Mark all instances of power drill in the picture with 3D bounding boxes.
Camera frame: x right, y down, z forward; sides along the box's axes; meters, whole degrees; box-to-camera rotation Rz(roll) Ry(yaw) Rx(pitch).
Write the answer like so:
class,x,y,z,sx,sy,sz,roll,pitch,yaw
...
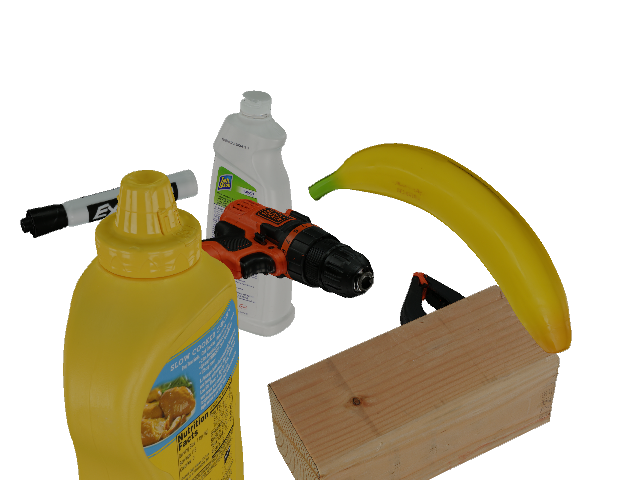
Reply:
class,x,y,z,sx,sy,sz,roll,pitch,yaw
power drill,-0.073,0.029,0.903,0.187,0.057,0.185,-22,30,-35

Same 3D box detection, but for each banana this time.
class,x,y,z,sx,sy,sz,roll,pitch,yaw
banana,0.086,-0.009,0.674,0.198,0.070,0.037,34,21,22

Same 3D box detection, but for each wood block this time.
class,x,y,z,sx,sy,sz,roll,pitch,yaw
wood block,0.073,0.127,0.837,0.205,0.090,0.091,-22,48,-16

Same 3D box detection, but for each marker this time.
class,x,y,z,sx,sy,sz,roll,pitch,yaw
marker,-0.140,-0.025,0.712,0.120,0.020,0.020,-17,8,-26

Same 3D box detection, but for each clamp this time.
class,x,y,z,sx,sy,sz,roll,pitch,yaw
clamp,0.140,0.100,1.089,0.120,0.171,0.039,1,-44,-15

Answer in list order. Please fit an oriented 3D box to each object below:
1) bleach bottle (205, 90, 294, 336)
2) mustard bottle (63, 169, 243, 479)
class,x,y,z,sx,sy,sz,roll,pitch,yaw
bleach bottle,-0.068,-0.030,1.113,0.103,0.251,0.068,18,28,23
mustard bottle,-0.068,0.061,0.447,0.058,0.192,0.096,14,30,21
